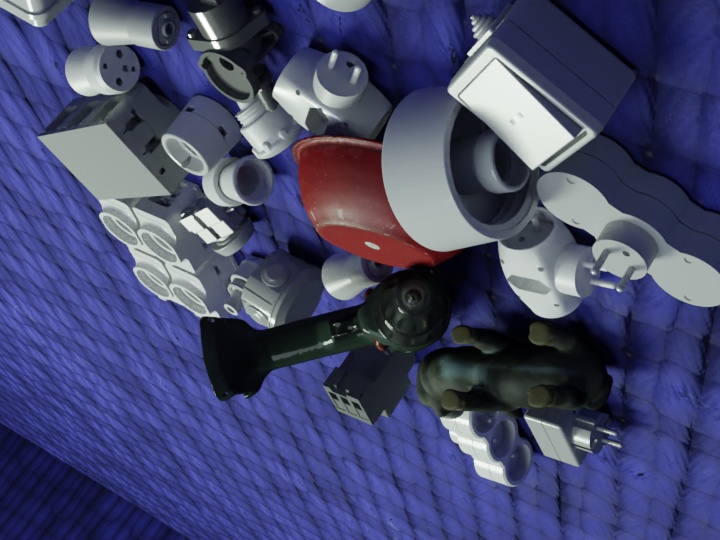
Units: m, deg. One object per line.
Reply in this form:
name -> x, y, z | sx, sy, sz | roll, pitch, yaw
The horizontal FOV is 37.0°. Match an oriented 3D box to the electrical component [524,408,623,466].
electrical component -> 0.198, 0.140, 0.959 | 0.077, 0.047, 0.065 | 14, 147, 40

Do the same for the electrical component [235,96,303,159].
electrical component -> -0.078, -0.122, 0.850 | 0.062, 0.048, 0.048 | 51, 152, -16

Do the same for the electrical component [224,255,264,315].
electrical component -> -0.118, 0.019, 1.130 | 0.043, 0.062, 0.043 | 29, 155, 15

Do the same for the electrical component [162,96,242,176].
electrical component -> -0.139, -0.115, 0.935 | 0.055, 0.047, 0.055 | 29, 155, 15

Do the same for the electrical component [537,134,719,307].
electrical component -> 0.171, -0.019, 0.676 | 0.138, 0.073, 0.052 | 35, 156, 2

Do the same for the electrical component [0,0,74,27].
electrical component -> -0.268, -0.248, 0.827 | 0.113, 0.078, 0.057 | 30, 152, 12

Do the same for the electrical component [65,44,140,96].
electrical component -> -0.225, -0.175, 0.941 | 0.055, 0.045, 0.045 | 7, 143, 46

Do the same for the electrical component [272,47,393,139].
electrical component -> -0.016, -0.128, 0.759 | 0.077, 0.043, 0.079 | 35, 156, 3

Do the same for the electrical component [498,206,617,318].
electrical component -> 0.147, -0.002, 0.775 | 0.079, 0.043, 0.077 | 13, 147, 40

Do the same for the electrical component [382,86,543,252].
electrical component -> 0.073, -0.067, 0.683 | 0.060, 0.108, 0.108 | -4, 135, 46

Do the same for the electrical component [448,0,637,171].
electrical component -> 0.097, -0.110, 0.623 | 0.096, 0.061, 0.062 | 38, 155, -5

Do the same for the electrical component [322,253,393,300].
electrical component -> 0.000, 0.000, 0.972 | 0.044, 0.044, 0.065 | 44, 150, -17

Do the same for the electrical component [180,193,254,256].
electrical component -> -0.137, -0.047, 1.053 | 0.066, 0.048, 0.055 | -20, 122, 40

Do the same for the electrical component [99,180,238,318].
electrical component -> -0.202, -0.026, 1.160 | 0.105, 0.060, 0.186 | 22, 152, 27

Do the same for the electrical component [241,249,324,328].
electrical component -> -0.075, 0.023, 1.064 | 0.051, 0.080, 0.080 | 32, 156, 21

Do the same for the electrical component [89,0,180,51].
electrical component -> -0.175, -0.195, 0.849 | 0.065, 0.044, 0.044 | 16, 149, 27

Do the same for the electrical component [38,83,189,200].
electrical component -> -0.225, -0.121, 1.018 | 0.150, 0.061, 0.089 | 2, 139, 51

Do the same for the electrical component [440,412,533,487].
electrical component -> 0.117, 0.163, 1.097 | 0.074, 0.052, 0.138 | 11, 146, 43

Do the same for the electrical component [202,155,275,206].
electrical component -> -0.110, -0.080, 0.965 | 0.055, 0.045, 0.045 | 2, 140, 51

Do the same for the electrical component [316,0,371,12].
electrical component -> -0.003, -0.186, 0.627 | 0.055, 0.055, 0.047 | 42, 151, -14
